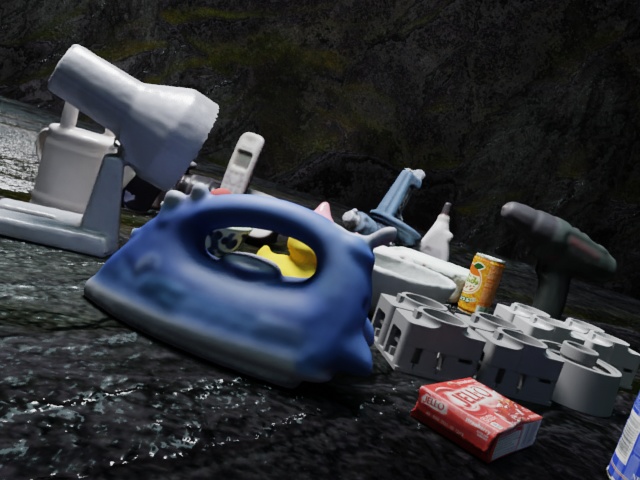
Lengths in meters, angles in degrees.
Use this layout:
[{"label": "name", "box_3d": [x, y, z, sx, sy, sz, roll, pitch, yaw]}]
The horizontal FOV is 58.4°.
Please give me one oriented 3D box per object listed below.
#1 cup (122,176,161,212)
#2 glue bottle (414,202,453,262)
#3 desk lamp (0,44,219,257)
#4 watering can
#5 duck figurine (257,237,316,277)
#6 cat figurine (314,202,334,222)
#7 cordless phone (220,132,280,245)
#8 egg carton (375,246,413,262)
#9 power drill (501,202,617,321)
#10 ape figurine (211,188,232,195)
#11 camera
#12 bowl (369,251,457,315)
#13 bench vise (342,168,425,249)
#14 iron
[{"label": "cup", "box_3d": [-0.312, -0.098, 0.956, 0.118, 0.095, 0.091, 11, 10, -39]}, {"label": "glue bottle", "box_3d": [0.243, 0.005, 1.197, 0.078, 0.173, 0.037, 20, 8, 15]}, {"label": "desk lamp", "box_3d": [-0.238, -0.094, 0.647, 0.204, 0.213, 0.117, 14, 8, -24]}, {"label": "watering can", "box_3d": [-0.299, -0.118, 0.751, 0.173, 0.194, 0.101, 17, 8, -1]}, {"label": "duck figurine", "box_3d": [-0.032, 0.022, 0.771, 0.104, 0.086, 0.077, 18, 8, 3]}, {"label": "cat figurine", "box_3d": [0.008, 0.003, 0.879, 0.128, 0.118, 0.067, 13, 9, -34]}, {"label": "cordless phone", "box_3d": [-0.116, -0.093, 1.029, 0.147, 0.185, 0.094, 20, 8, 17]}, {"label": "egg carton", "box_3d": [0.085, 0.042, 0.963, 0.149, 0.069, 0.107, 22, 9, 28]}, {"label": "power drill", "box_3d": [0.387, 0.061, 0.989, 0.230, 0.208, 0.075, 16, 8, -11]}, {"label": "ape figurine", "box_3d": [-0.159, -0.035, 0.868, 0.076, 0.092, 0.077, 16, 8, -11]}, {"label": "camera", "box_3d": [-0.264, -0.105, 1.095, 0.137, 0.101, 0.143, 18, 8, -1]}, {"label": "bowl", "box_3d": [0.096, 0.067, 0.783, 0.167, 0.075, 0.167, 17, 8, -2]}, {"label": "bench vise", "box_3d": [0.144, -0.048, 1.168, 0.121, 0.220, 0.208, 22, 9, 29]}, {"label": "iron", "box_3d": [-0.065, 0.022, 0.486, 0.258, 0.141, 0.119, 18, 8, 3]}]
